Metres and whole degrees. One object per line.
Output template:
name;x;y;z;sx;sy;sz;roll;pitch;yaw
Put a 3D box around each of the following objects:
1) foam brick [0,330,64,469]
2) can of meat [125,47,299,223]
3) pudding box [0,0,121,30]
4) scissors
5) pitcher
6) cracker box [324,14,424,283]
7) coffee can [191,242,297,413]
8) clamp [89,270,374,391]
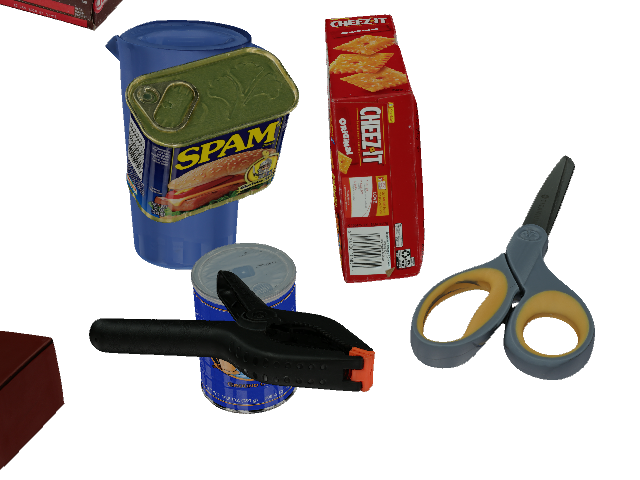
foam brick;-0.207;0.099;0.674;0.053;0.051;0.078;6;29;22
can of meat;-0.071;-0.064;0.667;0.102;0.057;0.084;-20;-28;-24
pudding box;-0.191;-0.209;0.812;0.090;0.039;0.113;17;38;4
scissors;0.124;0.012;0.562;0.096;0.016;0.201;22;43;33
pitcher;-0.128;-0.096;1.090;0.144;0.243;0.149;-11;27;-29
cracker box;0.045;-0.087;0.925;0.072;0.164;0.213;-4;28;2
coffee can;-0.074;0.088;1.075;0.103;0.140;0.103;-1;33;0
clamp;-0.047;0.069;0.822;0.210;0.036;0.164;11;21;25
